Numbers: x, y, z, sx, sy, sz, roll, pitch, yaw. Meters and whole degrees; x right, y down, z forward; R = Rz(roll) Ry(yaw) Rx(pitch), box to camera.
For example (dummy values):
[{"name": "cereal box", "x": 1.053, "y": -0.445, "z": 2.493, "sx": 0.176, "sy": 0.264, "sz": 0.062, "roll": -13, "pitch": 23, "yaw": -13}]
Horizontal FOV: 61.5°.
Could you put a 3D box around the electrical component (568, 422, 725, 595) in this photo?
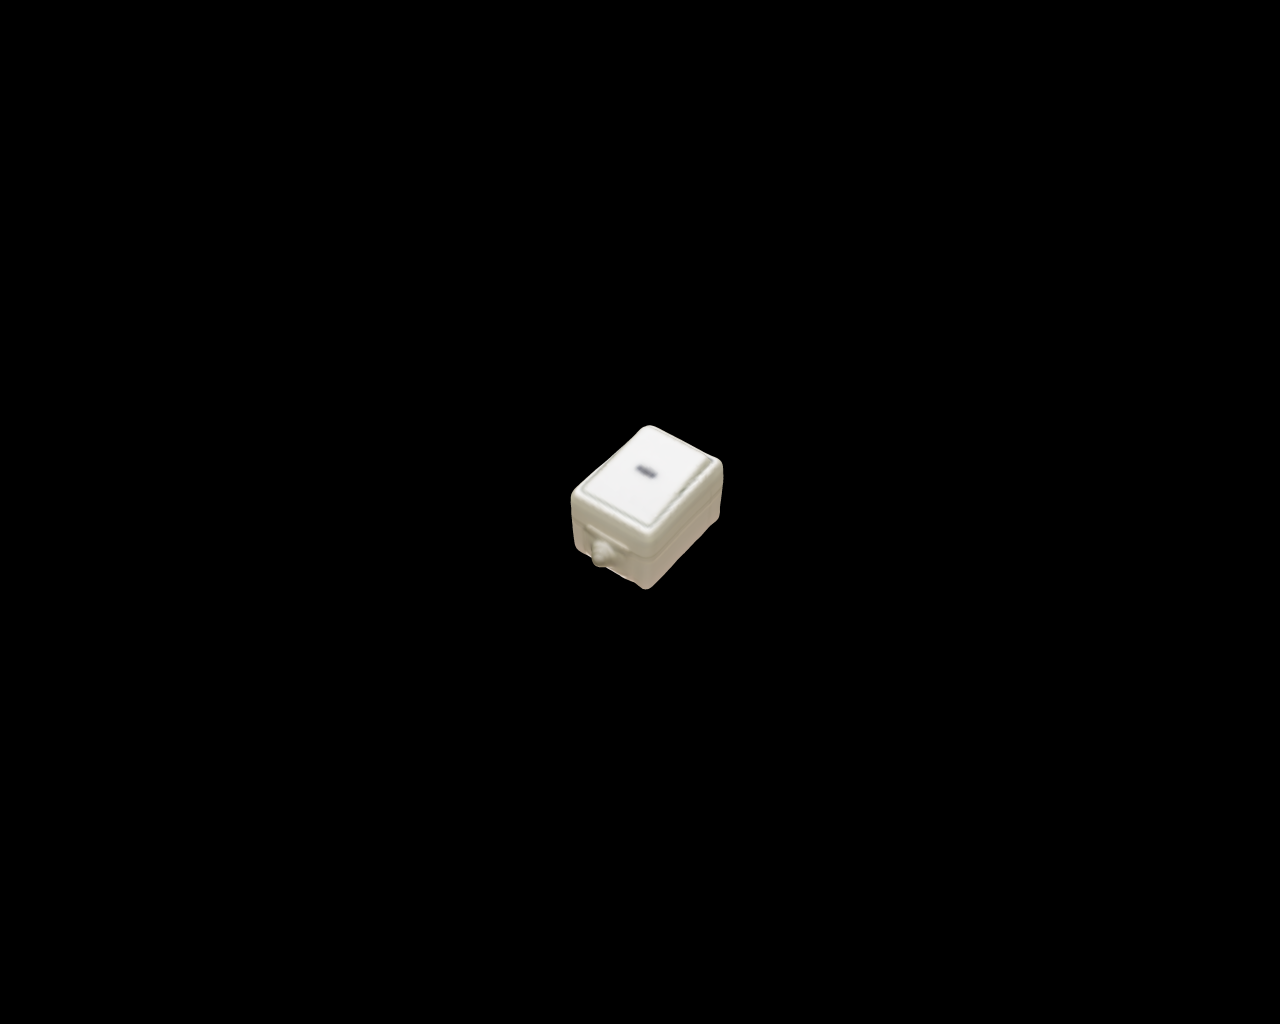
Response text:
[{"name": "electrical component", "x": 0.001, "y": -0.003, "z": 0.650, "sx": 0.062, "sy": 0.061, "sz": 0.096, "roll": 30, "pitch": 54, "yaw": 24}]
